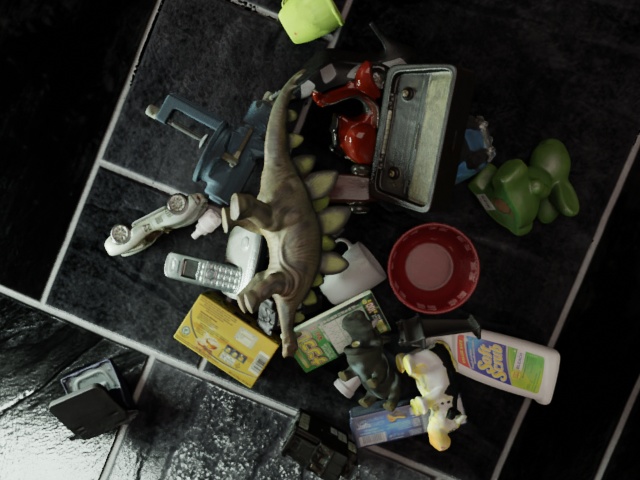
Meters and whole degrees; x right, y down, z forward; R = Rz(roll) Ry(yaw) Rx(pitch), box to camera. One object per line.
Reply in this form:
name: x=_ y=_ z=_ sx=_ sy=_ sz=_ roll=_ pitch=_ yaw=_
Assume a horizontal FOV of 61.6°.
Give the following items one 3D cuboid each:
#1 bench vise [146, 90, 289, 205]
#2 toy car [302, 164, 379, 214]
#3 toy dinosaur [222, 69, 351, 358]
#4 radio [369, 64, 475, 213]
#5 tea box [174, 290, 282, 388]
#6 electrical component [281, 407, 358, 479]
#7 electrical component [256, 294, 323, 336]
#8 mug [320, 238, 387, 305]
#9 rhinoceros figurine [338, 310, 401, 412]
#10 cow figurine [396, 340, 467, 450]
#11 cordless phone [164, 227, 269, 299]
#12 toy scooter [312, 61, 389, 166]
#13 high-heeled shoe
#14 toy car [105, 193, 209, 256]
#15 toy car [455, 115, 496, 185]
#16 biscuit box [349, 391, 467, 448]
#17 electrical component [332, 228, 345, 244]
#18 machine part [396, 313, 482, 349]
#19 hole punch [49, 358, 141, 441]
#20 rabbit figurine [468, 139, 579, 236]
bench vise: x=-0.181 y=-0.191 z=0.944 sx=0.240 sy=0.129 sz=0.223 roll=28 pitch=97 yaw=-7
toy car: x=0.007 y=-0.094 z=0.971 sx=0.202 sy=0.053 sz=0.089 roll=3 pitch=83 yaw=7
toy dinosaur: x=-0.055 y=-0.038 z=0.874 sx=0.198 sy=0.105 sz=0.470 roll=-9 pitch=98 yaw=-25
radio: x=0.162 y=-0.168 z=0.877 sx=0.131 sy=0.073 sz=0.229 roll=20 pitch=106 yaw=39
tea box: x=-0.164 y=0.177 z=0.976 sx=0.170 sy=0.068 sz=0.098 roll=35 pitch=92 yaw=3
electrical component: x=0.004 y=0.366 z=0.948 sx=0.134 sy=0.115 sz=0.058 roll=29 pitch=94 yaw=4
electrical component: x=-0.054 y=0.117 z=0.966 sx=0.048 sy=0.119 sz=0.074 roll=27 pitch=124 yaw=41
mug: x=0.046 y=0.058 z=0.959 sx=0.107 sy=0.081 sz=0.109 roll=-41 pitch=96 yaw=10
rhinoceros figurine: x=0.091 y=0.208 z=0.929 sx=0.073 sy=0.112 sz=0.190 roll=-3 pitch=124 yaw=41
cow figurine: x=0.200 y=0.258 z=0.901 sx=0.098 sy=0.068 sz=0.167 roll=-17 pitch=80 yaw=-12
cordless phone: x=-0.182 y=0.023 z=0.970 sx=0.184 sy=0.088 sz=0.146 roll=12 pitch=92 yaw=7
toy scooter: x=0.052 y=-0.213 z=0.927 sx=0.135 sy=0.075 sz=0.183 roll=-6 pitch=118 yaw=-12
high-heeled shoe: x=0.056 y=-0.281 z=0.973 sx=0.249 sy=0.086 sz=0.145 roll=-31 pitch=122 yaw=20
toy car: x=-0.294 y=-0.029 z=0.976 sx=0.202 sy=0.073 sz=0.056 roll=-27 pitch=86 yaw=3
toy car: x=0.236 y=-0.150 z=0.930 sx=0.162 sy=0.103 sz=0.109 roll=-22 pitch=79 yaw=42
biscuit box: x=0.155 y=0.315 z=0.965 sx=0.203 sy=0.063 sz=0.059 roll=-14 pitch=91 yaw=3
electrical component: x=-0.002 y=-0.003 z=0.988 sx=0.063 sy=0.021 sz=0.094 roll=44 pitch=94 yaw=2
machine part: x=0.201 y=0.151 z=0.912 sx=0.139 sy=0.084 sz=0.039 roll=-4 pitch=108 yaw=6
hole punch: x=-0.415 y=0.293 z=0.991 sx=0.142 sy=0.092 sz=0.115 roll=-24 pitch=119 yaw=0
rabbit figurine: x=0.376 y=-0.099 z=0.925 sx=0.170 sy=0.121 sz=0.159 roll=-40 pitch=93 yaw=-12
